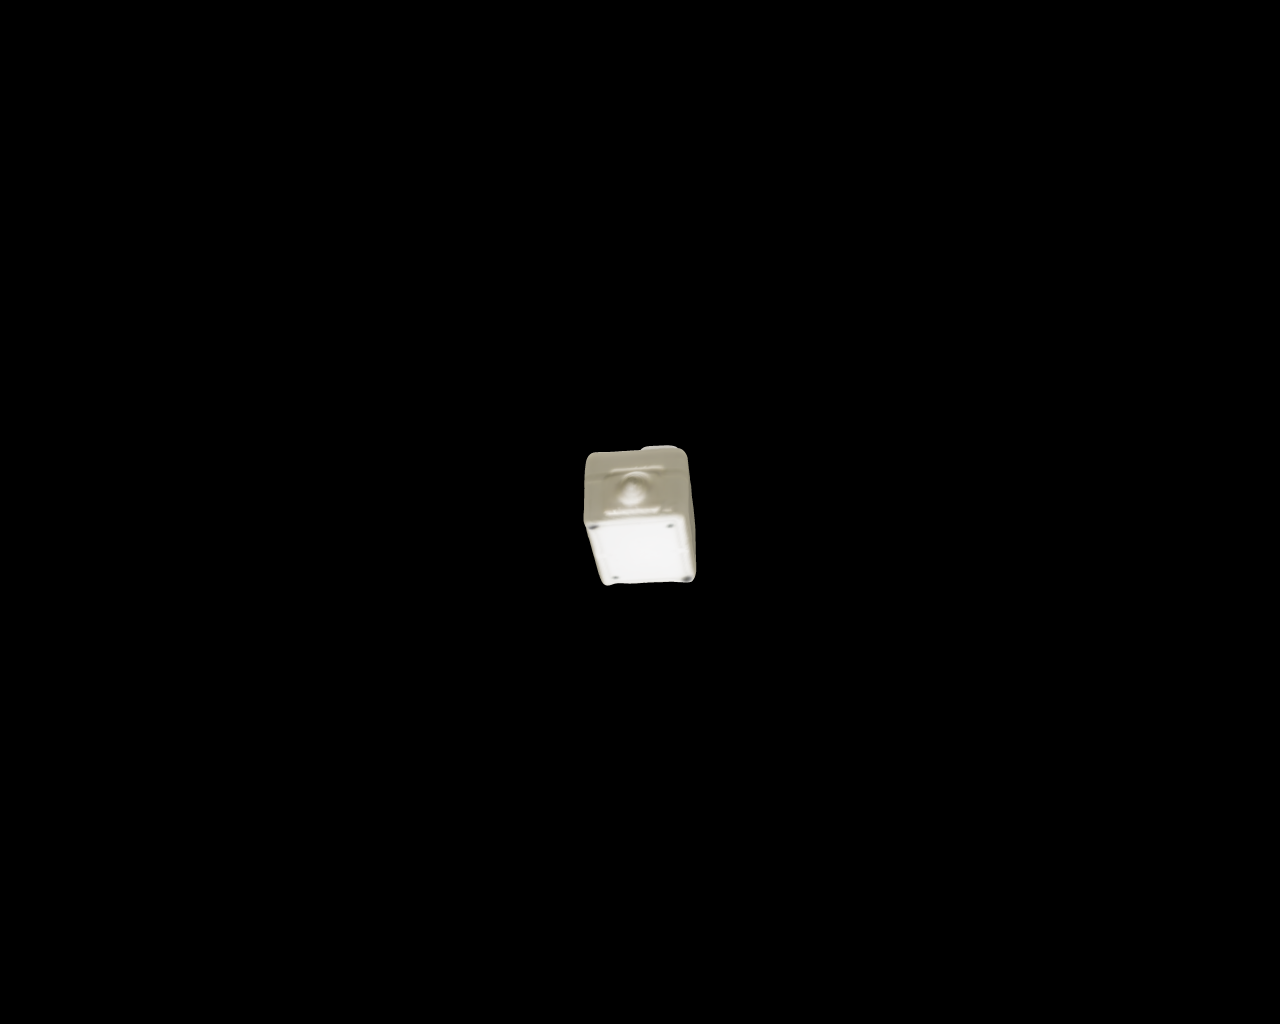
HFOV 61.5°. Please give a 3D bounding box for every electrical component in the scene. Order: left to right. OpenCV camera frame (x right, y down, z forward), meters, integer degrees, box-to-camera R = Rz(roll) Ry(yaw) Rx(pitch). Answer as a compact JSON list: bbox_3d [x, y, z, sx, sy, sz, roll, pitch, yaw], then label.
[{"bbox_3d":[0.001,-0.003,0.650,0.062,0.061,0.096,-3,-33,5],"label":"electrical component"}]
